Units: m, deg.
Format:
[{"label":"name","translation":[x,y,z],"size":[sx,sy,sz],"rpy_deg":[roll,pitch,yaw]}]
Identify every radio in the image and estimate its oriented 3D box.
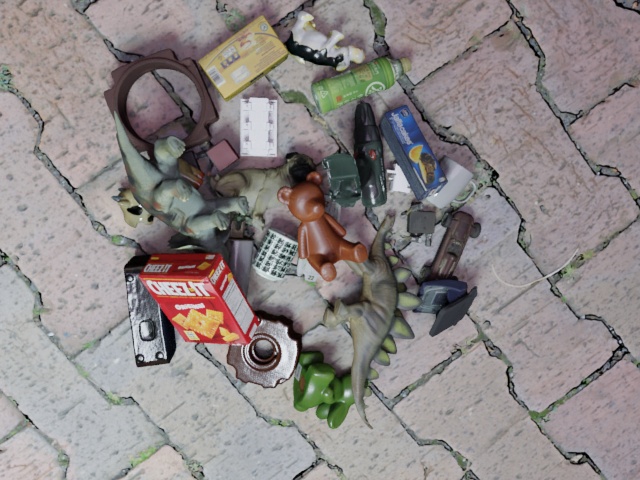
[{"label":"radio","translation":[-0.364,0.151,1.157],"size":[0.073,0.131,0.229],"rpy_deg":[-7,98,-7]}]

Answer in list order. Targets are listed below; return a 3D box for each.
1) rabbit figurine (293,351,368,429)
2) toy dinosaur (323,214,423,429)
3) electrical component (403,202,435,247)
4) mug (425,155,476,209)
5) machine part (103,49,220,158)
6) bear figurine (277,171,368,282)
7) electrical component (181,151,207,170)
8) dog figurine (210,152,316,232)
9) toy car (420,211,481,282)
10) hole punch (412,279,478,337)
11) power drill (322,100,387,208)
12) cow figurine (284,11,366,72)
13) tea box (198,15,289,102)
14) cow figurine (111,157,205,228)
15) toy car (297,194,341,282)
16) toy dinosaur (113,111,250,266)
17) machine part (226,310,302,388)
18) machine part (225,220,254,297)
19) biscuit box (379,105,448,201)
[{"label":"rabbit figurine","translation":[0.032,0.347,1.233],"size":[0.170,0.121,0.159],"rpy_deg":[11,89,-21]},{"label":"toy dinosaur","translation":[0.117,0.170,1.200],"size":[0.198,0.105,0.471],"rpy_deg":[18,81,-11]},{"label":"electrical component","translation":[0.229,-0.037,1.238],"size":[0.078,0.045,0.102],"rpy_deg":[7,96,-5]},{"label":"mug","translation":[0.294,-0.121,1.224],"size":[0.109,0.081,0.107],"rpy_deg":[31,104,-21]},{"label":"machine part","translation":[-0.330,-0.281,1.130],"size":[0.201,0.087,0.201],"rpy_deg":[-23,100,-3]},{"label":"bear figurine","translation":[0.001,-0.033,1.109],"size":[0.120,0.132,0.195],"rpy_deg":[-27,117,-21]},{"label":"electrical component","translation":[-0.288,-0.160,1.180],"size":[0.094,0.021,0.063],"rpy_deg":[-21,100,-1]},{"label":"dog figurine","translation":[-0.122,-0.138,1.174],"size":[0.172,0.121,0.190],"rpy_deg":[40,78,-12]},{"label":"toy car","translation":[0.304,0.030,1.252],"size":[0.089,0.053,0.202],"rpy_deg":[22,93,-11]},{"label":"hole punch","translation":[0.283,0.145,1.234],"size":[0.116,0.092,0.142],"rpy_deg":[-18,139,-28]},{"label":"power drill","translation":[0.078,-0.168,1.139],"size":[0.086,0.207,0.231],"rpy_deg":[-5,108,22]},{"label":"cow figurine","translation":[0.010,-0.407,1.157],"size":[0.167,0.068,0.098],"rpy_deg":[29,99,-5]},{"label":"tea box","translation":[-0.162,-0.383,1.143],"size":[0.170,0.068,0.098],"rpy_deg":[-34,99,-2]},{"label":"cow figurine","translation":[-0.351,-0.100,1.142],"size":[0.127,0.085,0.195],"rpy_deg":[39,109,-18]},{"label":"toy car","translation":[-0.002,-0.004,1.213],"size":[0.073,0.056,0.201],"rpy_deg":[11,95,-7]},{"label":"toy dinosaur","translation":[-0.283,-0.077,1.031],"size":[0.192,0.131,0.404],"rpy_deg":[-18,129,31]},{"label":"machine part","translation":[-0.127,0.248,1.217],"size":[0.179,0.056,0.179],"rpy_deg":[1,96,6]},{"label":"machine part","translation":[-0.193,0.076,1.194],"size":[0.079,0.079,0.243],"rpy_deg":[6,96,-7]},{"label":"biscuit box","translation":[0.201,-0.191,1.172],"size":[0.059,0.062,0.202],"rpy_deg":[-23,78,-12]}]
